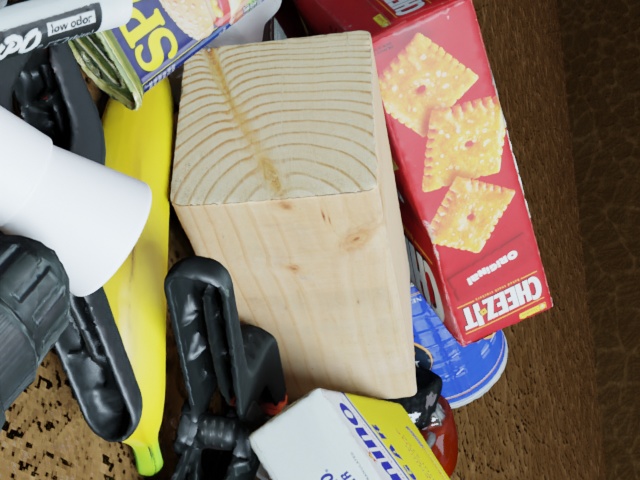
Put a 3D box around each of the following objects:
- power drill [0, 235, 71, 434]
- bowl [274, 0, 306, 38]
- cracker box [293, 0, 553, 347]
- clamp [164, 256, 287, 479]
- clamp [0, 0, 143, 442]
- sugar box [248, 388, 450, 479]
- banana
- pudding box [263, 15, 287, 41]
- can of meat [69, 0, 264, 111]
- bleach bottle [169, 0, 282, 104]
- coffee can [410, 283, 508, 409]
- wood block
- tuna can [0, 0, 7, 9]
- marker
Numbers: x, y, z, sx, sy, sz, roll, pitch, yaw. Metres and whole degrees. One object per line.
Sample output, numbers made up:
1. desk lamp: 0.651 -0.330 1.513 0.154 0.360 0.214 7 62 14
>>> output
1. power drill: -0.100 0.115 0.300 0.184 0.057 0.187 -57 134 -44
2. bowl: 0.020 -0.172 0.738 0.161 0.055 0.162 3 87 -52
3. cracker box: 0.056 -0.065 0.651 0.164 0.072 0.213 -121 -172 -56
4. clamp: -0.045 0.078 0.480 0.210 0.036 0.164 -35 136 -78
5. clamp: -0.105 -0.006 0.396 0.120 0.039 0.171 43 44 -56
6. sugar box: 0.031 0.124 0.521 0.093 0.048 0.176 56 4 17
7. banana: -0.084 0.001 0.469 0.070 0.037 0.198 118 -27 -73
8. pudding box: -0.025 -0.072 0.664 0.113 0.039 0.090 53 31 -59
9. can of meat: -0.076 -0.120 0.444 0.084 0.058 0.102 -41 134 -15
10. bleach bottle: -0.047 -0.174 0.612 0.102 0.068 0.250 58 32 -51
11. coffee can: 0.077 0.047 0.809 0.102 0.103 0.140 -79 153 -45
12. wood block: -0.004 0.001 0.550 0.206 0.090 0.091 73 15 -56
13. tuna can: -0.125 -0.077 0.299 0.086 0.086 0.033 -77 150 -47
14. marker: -0.114 -0.069 0.362 0.120 0.020 0.020 -30 112 -43
